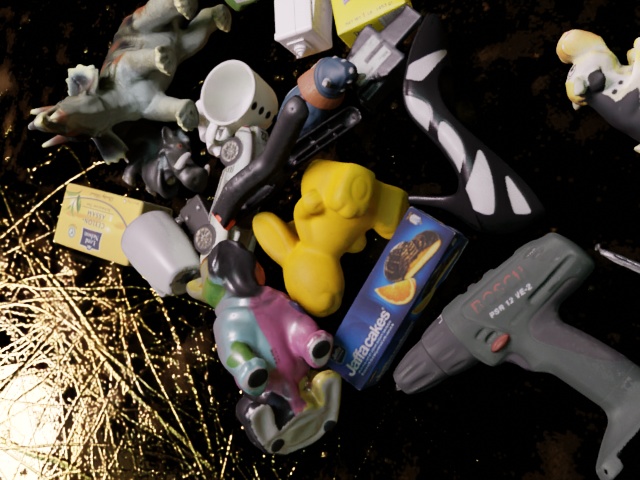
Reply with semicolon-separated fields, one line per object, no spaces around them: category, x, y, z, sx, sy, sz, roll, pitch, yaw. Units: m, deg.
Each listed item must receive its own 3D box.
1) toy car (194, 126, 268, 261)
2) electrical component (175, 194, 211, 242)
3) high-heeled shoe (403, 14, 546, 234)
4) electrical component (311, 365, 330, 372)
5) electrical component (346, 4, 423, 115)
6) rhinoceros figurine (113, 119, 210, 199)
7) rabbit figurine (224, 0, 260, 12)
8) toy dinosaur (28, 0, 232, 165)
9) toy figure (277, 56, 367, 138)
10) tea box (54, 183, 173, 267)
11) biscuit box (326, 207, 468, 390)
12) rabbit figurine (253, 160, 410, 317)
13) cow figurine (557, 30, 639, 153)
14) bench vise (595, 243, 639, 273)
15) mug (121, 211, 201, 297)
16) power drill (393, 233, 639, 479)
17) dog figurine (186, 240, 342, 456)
toy car;-0.105;-0.050;0.704;0.056;0.073;0.201;19;92;33
electrical component;-0.171;-0.032;0.766;0.094;0.021;0.063;-39;67;19
high-heeled shoe;0.167;-0.130;0.573;0.145;0.086;0.248;2;86;22
electrical component;-0.032;0.160;0.656;0.078;0.045;0.102;-43;66;-14
electrical component;0.076;-0.221;0.647;0.119;0.047;0.075;-48;65;14
rhinoceros figurine;-0.237;-0.123;0.791;0.190;0.073;0.112;39;91;28
rabbit figurine;-0.074;-0.416;0.707;0.159;0.121;0.170;6;62;54
toy dinosaur;-0.246;-0.259;0.756;0.192;0.131;0.405;-1;54;23
toy figure;-0.006;-0.170;0.640;0.058;0.064;0.154;43;147;-6
tea box;-0.315;-0.022;0.815;0.170;0.068;0.098;12;88;28
biscuit box;0.082;0.066;0.597;0.063;0.059;0.202;33;99;27
rabbit figurine;-0.001;-0.002;0.617;0.163;0.121;0.173;14;90;33
cow figurine;0.297;-0.137;0.509;0.168;0.068;0.098;28;104;26
bench vise;0.326;-0.055;0.384;0.223;0.240;0.129;-50;59;8
mug;-0.210;0.033;0.722;0.107;0.081;0.109;41;124;34
power drill;0.210;0.124;0.518;0.232;0.086;0.207;-51;56;10
dog figurine;-0.074;0.105;0.605;0.219;0.108;0.191;42;146;50
